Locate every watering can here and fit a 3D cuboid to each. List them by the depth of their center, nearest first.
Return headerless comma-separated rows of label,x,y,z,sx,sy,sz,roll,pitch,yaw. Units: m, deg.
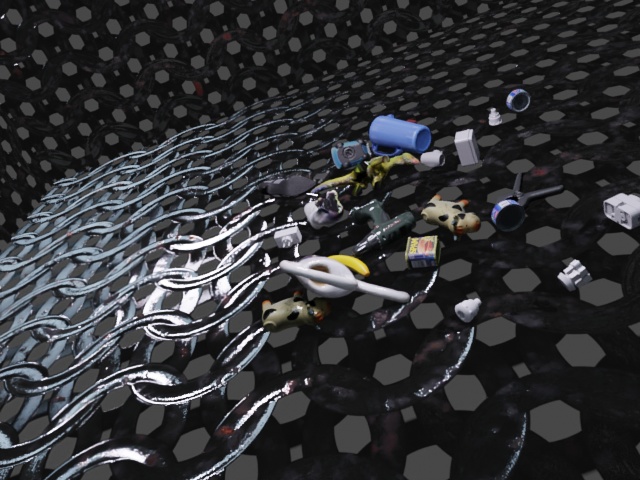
watering can,0.054,0.112,1.404,0.347,0.104,0.224,16,-2,-8

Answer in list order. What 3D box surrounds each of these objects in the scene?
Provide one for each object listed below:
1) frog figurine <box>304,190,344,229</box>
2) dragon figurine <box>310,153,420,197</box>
frog figurine,0.006,-0.092,1.820,0.156,0.122,0.140,-43,15,52
dragon figurine,0.175,-0.261,1.979,0.409,0.121,0.246,-10,16,16
